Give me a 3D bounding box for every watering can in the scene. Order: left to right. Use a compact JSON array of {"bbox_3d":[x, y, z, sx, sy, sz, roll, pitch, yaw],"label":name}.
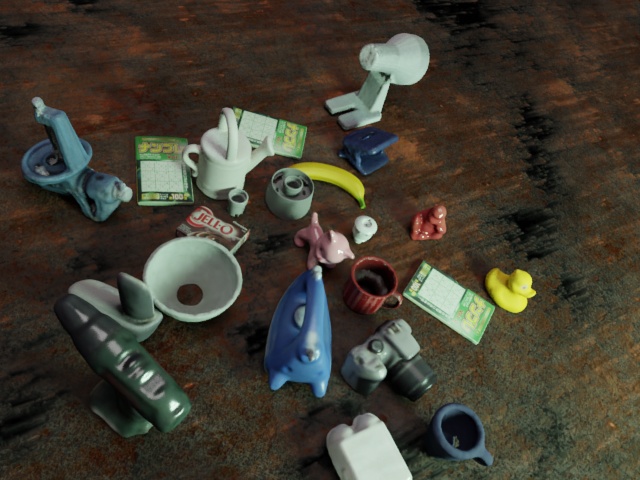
[{"bbox_3d":[-0.180,-0.179,1.135,0.173,0.194,0.100,-24,66,-31],"label":"watering can"}]

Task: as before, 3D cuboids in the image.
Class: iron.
[{"bbox_3d":[-0.021,0.131,0.999,0.119,0.141,0.258,12,53,-10],"label":"iron"}]

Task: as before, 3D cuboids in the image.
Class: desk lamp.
[{"bbox_3d":[0.141,-0.390,1.382,0.204,0.213,0.117,-25,66,-31],"label":"desk lamp"}]

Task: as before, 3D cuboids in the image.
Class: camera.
[{"bbox_3d":[0.134,0.222,1.012,0.143,0.100,0.136,-31,70,-33],"label":"camera"}]

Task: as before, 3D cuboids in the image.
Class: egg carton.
[{"bbox_3d":[0.077,0.359,0.914,0.107,0.069,0.150,-16,62,-28],"label":"egg carton"}]

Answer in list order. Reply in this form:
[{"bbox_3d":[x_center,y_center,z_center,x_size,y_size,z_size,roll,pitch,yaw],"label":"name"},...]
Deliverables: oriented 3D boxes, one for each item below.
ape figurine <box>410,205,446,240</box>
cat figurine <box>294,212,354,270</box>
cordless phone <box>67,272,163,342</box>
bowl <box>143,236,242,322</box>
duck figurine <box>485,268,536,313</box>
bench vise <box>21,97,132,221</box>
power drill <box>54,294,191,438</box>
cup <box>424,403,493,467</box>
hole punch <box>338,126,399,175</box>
[{"bbox_3d":[0.243,-0.042,1.244,0.077,0.092,0.076,34,52,8],"label":"ape figurine"},{"bbox_3d":[0.010,0.004,1.116,0.067,0.117,0.127,-16,62,-28],"label":"cat figurine"},{"bbox_3d":[-0.323,0.086,0.902,0.147,0.185,0.094,24,52,0],"label":"cordless phone"},{"bbox_3d":[-0.225,0.080,1.010,0.168,0.074,0.167,9,53,-12],"label":"bowl"},{"bbox_3d":[0.405,0.093,1.206,0.078,0.086,0.104,-33,71,-34],"label":"duck figurine"},{"bbox_3d":[-0.428,-0.148,1.012,0.207,0.219,0.121,12,53,-10],"label":"bench vise"},{"bbox_3d":[-0.286,0.197,0.819,0.229,0.208,0.076,37,53,9],"label":"power drill"},{"bbox_3d":[0.226,0.341,0.961,0.117,0.095,0.092,41,53,13],"label":"cup"},{"bbox_3d":[0.111,-0.221,1.329,0.109,0.091,0.101,-34,71,-34],"label":"hole punch"}]
